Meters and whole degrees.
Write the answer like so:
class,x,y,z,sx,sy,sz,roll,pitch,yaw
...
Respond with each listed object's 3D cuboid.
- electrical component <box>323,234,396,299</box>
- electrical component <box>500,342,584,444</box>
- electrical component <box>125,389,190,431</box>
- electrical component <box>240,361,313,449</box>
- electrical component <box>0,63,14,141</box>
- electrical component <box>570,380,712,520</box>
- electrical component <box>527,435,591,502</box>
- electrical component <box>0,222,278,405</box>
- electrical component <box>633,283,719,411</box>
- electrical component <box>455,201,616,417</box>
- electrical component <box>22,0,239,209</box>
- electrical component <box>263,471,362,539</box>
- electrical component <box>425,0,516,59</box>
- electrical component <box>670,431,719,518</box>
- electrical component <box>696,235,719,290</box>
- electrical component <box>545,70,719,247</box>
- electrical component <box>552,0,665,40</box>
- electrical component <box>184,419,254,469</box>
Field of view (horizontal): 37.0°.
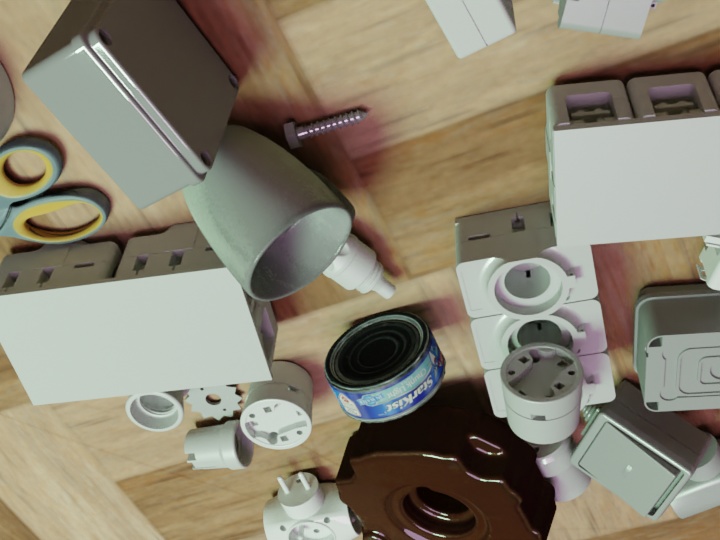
class,x,y,z,sx,sy,sz,roll,pitch,yaw
electrical component,0.000,0.000,0.769,0.061,0.035,0.035,36,122,-25
electrical component,0.125,0.085,0.735,0.055,0.055,0.047,-4,131,7
electrical component,-0.155,0.091,0.836,0.045,0.055,0.045,2,128,2
electrical component,-0.064,0.105,0.847,0.055,0.047,0.055,2,128,2
electrical component,-0.285,-0.102,0.691,0.108,0.060,0.108,2,128,2
electrical component,0.209,0.137,0.829,0.096,0.061,0.061,34,129,16
electrical component,0.157,0.154,0.872,0.045,0.045,0.055,-21,124,19
electrical component,-0.163,0.031,0.787,0.186,0.060,0.105,-7,127,9
electrical component,0.258,0.054,0.780,0.113,0.057,0.078,-4,128,7
electrical component,0.126,0.033,0.769,0.089,0.061,0.150,-10,127,11
electrical component,-0.132,-0.112,0.643,0.056,0.108,0.108,-24,123,24
electrical component,-0.046,0.201,0.922,0.077,0.044,0.079,-14,126,14
electrical component,0.071,-0.179,0.616,0.076,0.047,0.083,-23,123,20
electrical component,0.279,0.156,0.866,0.077,0.044,0.079,-28,121,23
electrical component,0.265,-0.017,0.734,0.081,0.042,0.063,11,129,-4
electrical component,0.196,-0.073,0.681,0.150,0.061,0.089,-4,128,7
electrical component,0.148,-0.182,0.607,0.056,0.050,0.089,8,128,-2
electrical component,-0.116,0.146,0.888,0.046,0.040,0.040,-9,127,17
